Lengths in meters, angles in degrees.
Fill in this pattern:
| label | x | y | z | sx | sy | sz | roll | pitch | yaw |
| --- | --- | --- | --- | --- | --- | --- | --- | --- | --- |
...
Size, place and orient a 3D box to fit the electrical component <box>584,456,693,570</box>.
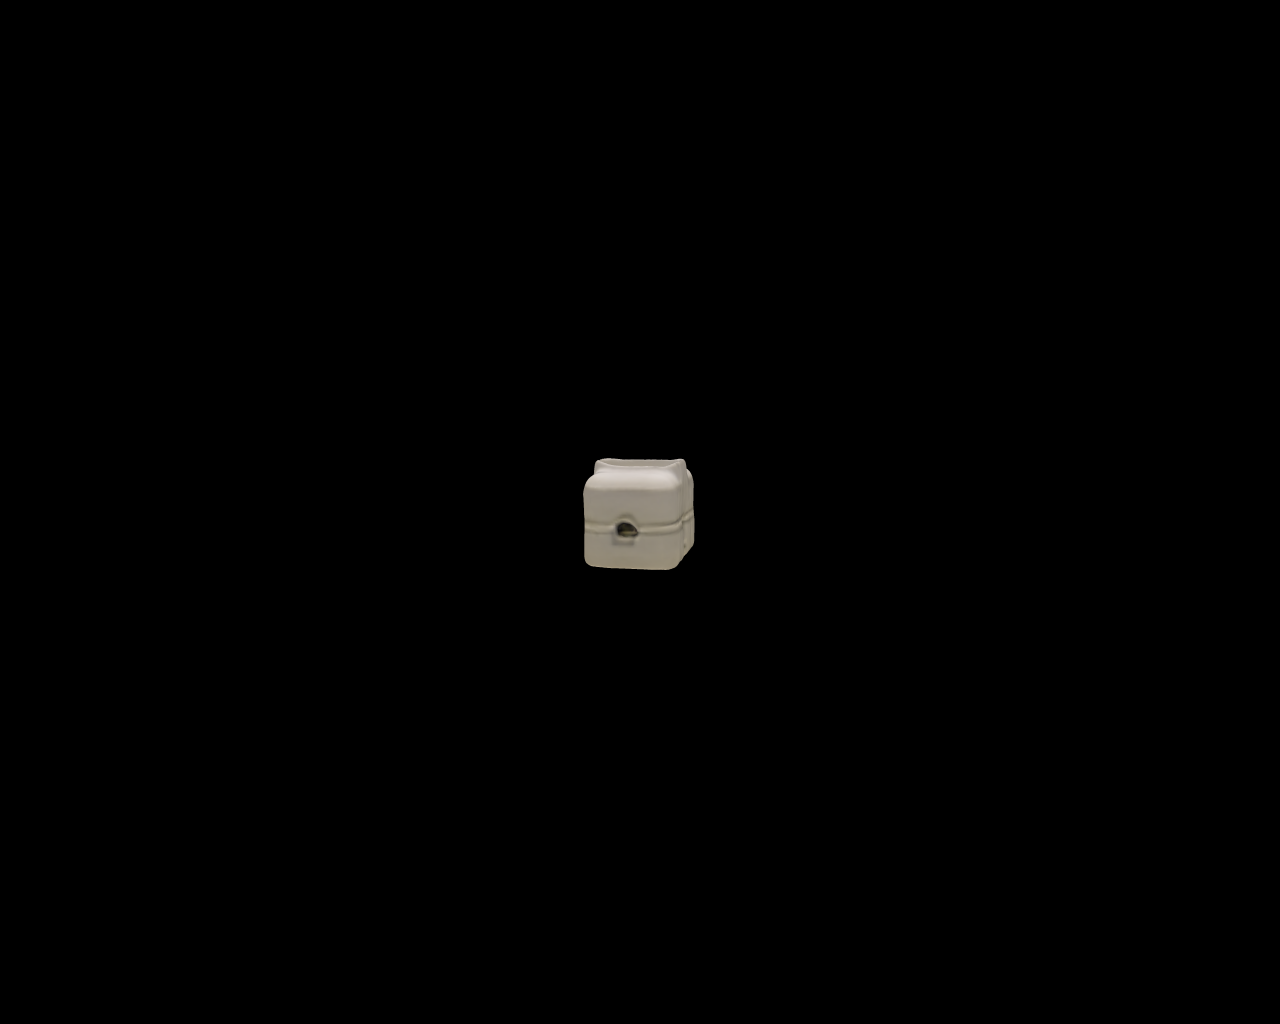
| label | x | y | z | sx | sy | sz | roll | pitch | yaw |
| --- | --- | --- | --- | --- | --- | --- | --- | --- | --- |
| electrical component | 0.001 | -0.003 | 0.650 | 0.054 | 0.059 | 0.095 | 1 | 7 | 11 |
